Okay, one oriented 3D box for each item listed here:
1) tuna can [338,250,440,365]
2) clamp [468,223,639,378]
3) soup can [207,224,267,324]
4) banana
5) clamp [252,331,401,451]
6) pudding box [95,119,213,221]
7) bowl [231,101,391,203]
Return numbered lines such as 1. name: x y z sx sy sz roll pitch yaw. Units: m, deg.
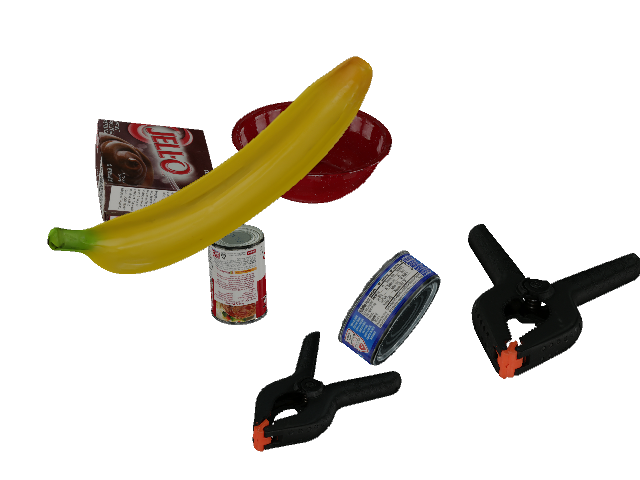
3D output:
1. tuna can: 0.053 0.052 0.803 0.034 0.086 0.086 37 12 17
2. clamp: 0.183 0.049 0.959 0.165 0.036 0.209 15 35 25
3. soup can: -0.099 0.040 1.269 0.068 0.102 0.068 0 25 0
4. banana: -0.052 -0.032 0.596 0.197 0.037 0.069 -32 -17 -3
5. clamp: -0.015 0.151 1.084 0.171 0.039 0.120 -24 35 -37
6. pudding box: -0.134 -0.055 0.863 0.090 0.039 0.113 3 34 -17
7. bowl: -0.010 -0.084 1.085 0.162 0.055 0.162 2 33 -2
